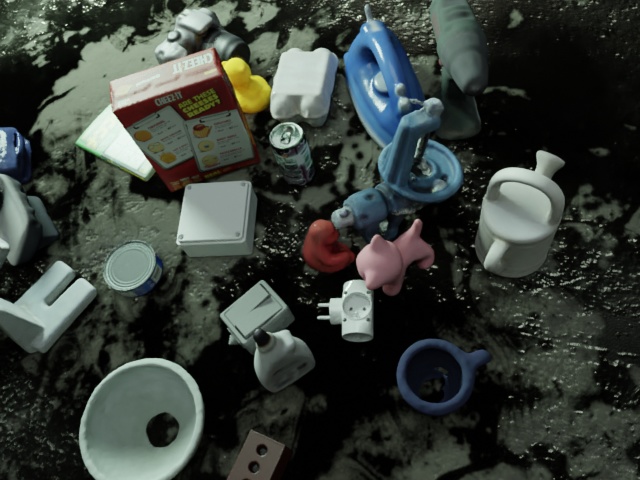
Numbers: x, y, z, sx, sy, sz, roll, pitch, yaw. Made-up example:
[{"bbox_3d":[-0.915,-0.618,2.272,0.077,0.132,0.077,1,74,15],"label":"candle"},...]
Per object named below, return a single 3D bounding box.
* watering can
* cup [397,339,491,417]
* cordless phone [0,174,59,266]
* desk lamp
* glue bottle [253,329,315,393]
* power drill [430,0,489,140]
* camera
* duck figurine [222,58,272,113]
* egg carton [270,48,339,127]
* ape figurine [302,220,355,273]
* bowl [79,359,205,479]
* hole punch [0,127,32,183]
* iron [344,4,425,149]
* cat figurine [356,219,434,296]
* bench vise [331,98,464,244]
[{"bbox_3d":[0.263,-0.040,0.752,0.100,0.194,0.173,7,64,13],"label":"watering can"},{"bbox_3d":[0.155,0.174,0.716,0.118,0.095,0.091,-23,61,-2],"label":"cup"},{"bbox_3d":[-0.513,-0.056,0.899,0.094,0.185,0.147,-39,63,-11],"label":"cordless phone"},{"bbox_3d":[-0.461,0.086,0.800,0.117,0.214,0.203,30,72,23],"label":"desk lamp"},{"bbox_3d":[-0.055,0.144,0.724,0.078,0.173,0.037,-31,62,-6],"label":"glue bottle"},{"bbox_3d":[0.209,-0.251,0.862,0.075,0.209,0.229,-8,62,6],"label":"power drill"},{"bbox_3d":[-0.208,-0.350,1.047,0.136,0.101,0.143,30,72,22],"label":"camera"},{"bbox_3d":[-0.134,-0.278,1.005,0.104,0.086,0.077,31,72,23],"label":"duck figurine"},{"bbox_3d":[-0.027,-0.266,0.990,0.107,0.069,0.150,4,64,12],"label":"egg carton"},{"bbox_3d":[0.008,0.003,0.832,0.076,0.092,0.077,-13,61,3],"label":"ape figurine"},{"bbox_3d":[-0.222,0.247,0.755,0.167,0.075,0.167,-4,62,8],"label":"bowl"},{"bbox_3d":[-0.577,-0.153,1.014,0.101,0.091,0.108,-18,61,0],"label":"hole punch"},{"bbox_3d":[0.114,-0.247,0.914,0.118,0.142,0.258,-18,61,0],"label":"iron"},{"bbox_3d":[0.099,0.021,0.792,0.128,0.118,0.067,-41,64,-12],"label":"cat figurine"},{"bbox_3d":[0.115,-0.083,0.785,0.121,0.220,0.207,36,74,24],"label":"bench vise"}]
